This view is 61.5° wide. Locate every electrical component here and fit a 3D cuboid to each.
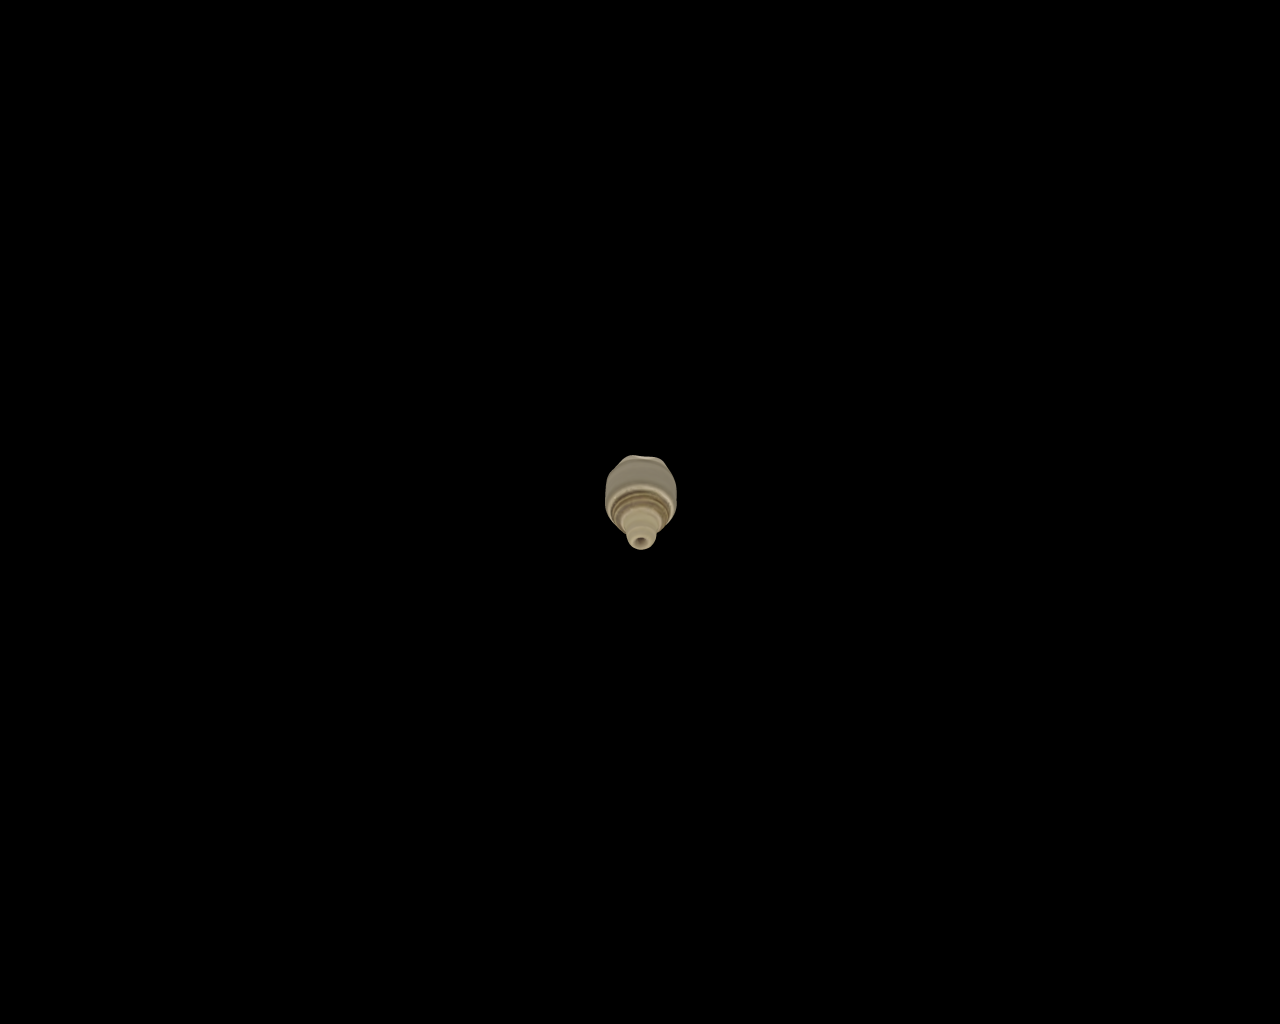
[{"bbox_3d":[0.001,-0.003,0.650,0.043,0.043,0.062,0,44,0],"label":"electrical component"}]
